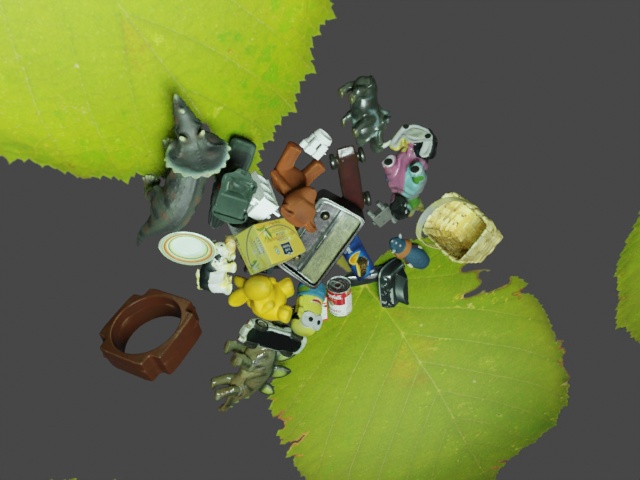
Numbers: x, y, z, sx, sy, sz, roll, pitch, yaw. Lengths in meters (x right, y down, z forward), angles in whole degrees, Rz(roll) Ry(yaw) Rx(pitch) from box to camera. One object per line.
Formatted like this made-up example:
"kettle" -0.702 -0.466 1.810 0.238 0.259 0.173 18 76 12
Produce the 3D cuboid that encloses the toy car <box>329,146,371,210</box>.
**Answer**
"toy car" 0.075 -0.150 1.330 0.089 0.053 0.201 -13 131 2

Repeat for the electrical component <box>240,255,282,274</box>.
"electrical component" -0.140 0.050 1.375 0.119 0.075 0.047 5 121 -18

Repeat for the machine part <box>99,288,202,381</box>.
"machine part" -0.406 0.226 1.298 0.201 0.201 0.087 13 137 24

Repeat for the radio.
"radio" -0.003 -0.004 1.332 0.131 0.073 0.229 32 108 -10

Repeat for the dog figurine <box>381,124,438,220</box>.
"dog figurine" 0.227 -0.157 1.349 0.191 0.109 0.219 -64 157 -22

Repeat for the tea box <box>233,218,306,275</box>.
"tea box" -0.112 0.010 1.226 0.068 0.169 0.098 -28 88 25

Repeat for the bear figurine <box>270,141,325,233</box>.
"bear figurine" -0.045 -0.117 1.219 0.120 0.196 0.132 32 107 -31

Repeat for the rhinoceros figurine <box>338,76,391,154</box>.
"rhinoceros figurine" 0.108 -0.286 1.244 0.112 0.073 0.190 -28 127 -14

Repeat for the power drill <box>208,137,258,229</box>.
"power drill" -0.193 -0.101 1.169 0.086 0.207 0.231 19 105 -12

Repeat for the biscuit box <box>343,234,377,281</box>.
"biscuit box" 0.084 0.020 1.446 0.063 0.059 0.202 -30 128 1

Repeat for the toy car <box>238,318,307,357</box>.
"toy car" -0.125 0.260 1.436 0.201 0.056 0.073 22 108 -32

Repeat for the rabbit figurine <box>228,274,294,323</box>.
"rabbit figurine" -0.152 0.131 1.390 0.163 0.122 0.173 10 160 12

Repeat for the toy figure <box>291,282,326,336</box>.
"toy figure" -0.029 0.171 1.443 0.082 0.180 0.089 13 147 -13

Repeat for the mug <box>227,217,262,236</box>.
"mug" -0.171 -0.014 1.305 0.081 0.110 0.107 -20 138 -6

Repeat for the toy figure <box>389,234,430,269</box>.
"toy figure" 0.246 0.034 1.518 0.154 0.064 0.058 31 146 -29

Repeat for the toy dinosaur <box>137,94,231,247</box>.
"toy dinosaur" -0.303 -0.101 1.137 0.131 0.192 0.404 14 116 -25

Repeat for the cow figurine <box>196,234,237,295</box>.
"cow figurine" -0.258 0.056 1.343 0.098 0.068 0.167 5 119 -13

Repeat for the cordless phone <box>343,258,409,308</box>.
"cordless phone" 0.161 0.137 1.557 0.184 0.089 0.146 -9 128 0

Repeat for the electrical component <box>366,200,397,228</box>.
"electrical component" 0.168 -0.064 1.444 0.063 0.021 0.094 -42 128 11

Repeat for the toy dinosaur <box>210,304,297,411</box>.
"toy dinosaur" -0.180 0.344 1.551 0.198 0.105 0.471 13 121 -33
